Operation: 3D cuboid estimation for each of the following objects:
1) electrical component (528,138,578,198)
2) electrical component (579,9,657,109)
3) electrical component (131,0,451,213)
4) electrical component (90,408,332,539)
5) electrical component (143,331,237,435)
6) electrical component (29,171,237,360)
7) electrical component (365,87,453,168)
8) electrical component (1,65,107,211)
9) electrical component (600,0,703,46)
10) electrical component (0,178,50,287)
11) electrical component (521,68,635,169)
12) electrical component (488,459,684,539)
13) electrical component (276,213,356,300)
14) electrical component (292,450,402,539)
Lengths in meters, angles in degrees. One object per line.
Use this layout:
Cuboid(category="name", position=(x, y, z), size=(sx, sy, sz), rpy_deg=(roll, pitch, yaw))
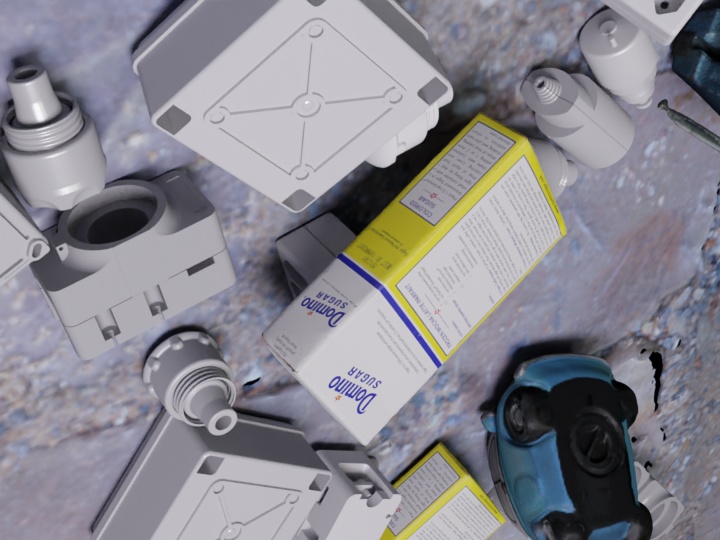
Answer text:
Cuboid(category="electrical component", position=(0.111, -0.062, 0.680), size=(0.062, 0.043, 0.043), rpy_deg=(-2, 122, -38))
Cuboid(category="electrical component", position=(0.167, -0.129, 0.675), size=(0.040, 0.040, 0.078), rpy_deg=(-45, 137, -1))
Cuboid(category="electrical component", position=(-0.032, -0.095, 0.515), size=(0.109, 0.056, 0.109), rpy_deg=(-37, 140, 19))
Cuboid(category="electrical component", position=(-0.091, 0.145, 0.667), size=(0.109, 0.056, 0.108), rpy_deg=(20, 107, -44))
Cuboid(category="electrical component", position=(-0.091, 0.068, 0.607), size=(0.048, 0.062, 0.048), rpy_deg=(-20, 131, -25))
Cuboid(category="electrical component", position=(-0.116, -0.007, 0.541), size=(0.089, 0.050, 0.055), rpy_deg=(-28, 134, -18))
Cuboid(category="electrical component", position=(0.023, -0.089, 0.594), size=(0.062, 0.048, 0.048), rpy_deg=(-30, 135, -25))
Cuboid(category="electrical component", position=(-0.142, -0.062, 0.488), size=(0.043, 0.043, 0.062), rpy_deg=(-26, 132, -20))
Cuboid(category="electrical component", position=(0.158, -0.171, 0.621), size=(0.047, 0.083, 0.076), rpy_deg=(-53, 174, 8))
Cuboid(category="electrical component", position=(-0.188, -0.025, 0.471), size=(0.062, 0.061, 0.096), rpy_deg=(-40, 144, -7))
Cuboid(category="electrical component", position=(0.133, -0.098, 0.669), size=(0.081, 0.043, 0.043), rpy_deg=(26, 103, -45))
Cuboid(category="electrical component", position=(0.204, 0.204, 0.932), size=(0.105, 0.060, 0.186), rpy_deg=(-48, 137, 2))
Cuboid(category="electrical component", position=(0.000, 0.000, 0.637), size=(0.077, 0.047, 0.065), rpy_deg=(-30, 134, -17))
Cuboid(category="electrical component", position=(-0.022, 0.172, 0.739), size=(0.050, 0.056, 0.089), rpy_deg=(11, 113, -42))
